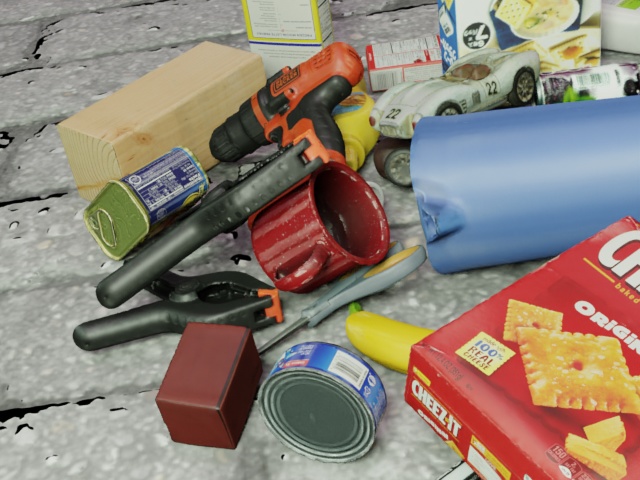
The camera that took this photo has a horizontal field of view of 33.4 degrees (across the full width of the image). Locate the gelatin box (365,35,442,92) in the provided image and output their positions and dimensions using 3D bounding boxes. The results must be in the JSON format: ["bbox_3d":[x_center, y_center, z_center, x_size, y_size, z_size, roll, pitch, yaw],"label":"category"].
[{"bbox_3d":[0.098,-0.201,1.216,0.089,0.030,0.073,-7,33,3],"label":"gelatin box"}]

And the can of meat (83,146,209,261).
[{"bbox_3d":[-0.159,-0.035,0.985,0.083,0.057,0.102,-36,0,-37],"label":"can of meat"}]

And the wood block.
[{"bbox_3d":[-0.154,-0.119,1.106,0.091,0.090,0.205,21,46,37],"label":"wood block"}]

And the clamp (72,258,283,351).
[{"bbox_3d":[-0.113,0.049,0.903,0.171,0.039,0.120,-2,37,8],"label":"clamp"}]

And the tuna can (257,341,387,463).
[{"bbox_3d":[0.002,0.112,0.741,0.086,0.086,0.033,6,36,21],"label":"tuna can"}]

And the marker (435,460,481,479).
[{"bbox_3d":[0.107,0.151,0.719,0.121,0.020,0.020,-29,39,-26],"label":"marker"}]

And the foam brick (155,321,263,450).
[{"bbox_3d":[-0.080,0.107,0.788,0.051,0.053,0.078,3,45,16],"label":"foam brick"}]

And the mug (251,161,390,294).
[{"bbox_3d":[-0.006,0.001,0.875,0.082,0.093,0.117,-31,24,36],"label":"mug"}]

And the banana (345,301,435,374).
[{"bbox_3d":[0.095,0.079,0.809,0.198,0.037,0.069,11,40,27],"label":"banana"}]

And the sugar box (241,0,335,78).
[{"bbox_3d":[-0.036,-0.250,1.189,0.093,0.176,0.048,8,40,22],"label":"sugar box"}]

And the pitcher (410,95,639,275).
[{"bbox_3d":[0.204,-0.054,0.858,0.243,0.145,0.149,-7,62,22],"label":"pitcher"}]

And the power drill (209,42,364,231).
[{"bbox_3d":[-0.033,-0.083,1.004,0.185,0.057,0.187,-33,43,26],"label":"power drill"}]

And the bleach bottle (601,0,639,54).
[{"bbox_3d":[0.336,-0.248,1.199,0.251,0.068,0.102,26,48,37],"label":"bleach bottle"}]

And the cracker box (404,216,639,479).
[{"bbox_3d":[0.189,0.090,0.712,0.213,0.072,0.164,-28,52,-25],"label":"cracker box"}]

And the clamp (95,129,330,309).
[{"bbox_3d":[-0.077,-0.028,0.875,0.210,0.036,0.164,-33,10,21],"label":"clamp"}]

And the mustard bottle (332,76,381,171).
[{"bbox_3d":[0.013,-0.121,1.095,0.096,0.058,0.191,-19,35,3],"label":"mustard bottle"}]

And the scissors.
[{"bbox_3d":[0.012,0.053,0.855,0.201,0.016,0.096,-38,12,-36],"label":"scissors"}]
